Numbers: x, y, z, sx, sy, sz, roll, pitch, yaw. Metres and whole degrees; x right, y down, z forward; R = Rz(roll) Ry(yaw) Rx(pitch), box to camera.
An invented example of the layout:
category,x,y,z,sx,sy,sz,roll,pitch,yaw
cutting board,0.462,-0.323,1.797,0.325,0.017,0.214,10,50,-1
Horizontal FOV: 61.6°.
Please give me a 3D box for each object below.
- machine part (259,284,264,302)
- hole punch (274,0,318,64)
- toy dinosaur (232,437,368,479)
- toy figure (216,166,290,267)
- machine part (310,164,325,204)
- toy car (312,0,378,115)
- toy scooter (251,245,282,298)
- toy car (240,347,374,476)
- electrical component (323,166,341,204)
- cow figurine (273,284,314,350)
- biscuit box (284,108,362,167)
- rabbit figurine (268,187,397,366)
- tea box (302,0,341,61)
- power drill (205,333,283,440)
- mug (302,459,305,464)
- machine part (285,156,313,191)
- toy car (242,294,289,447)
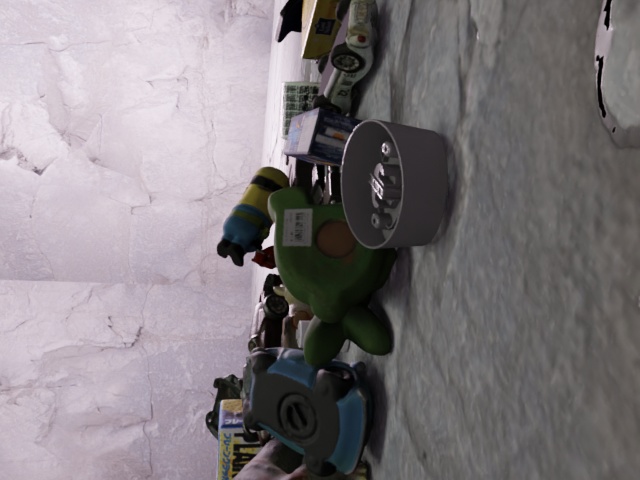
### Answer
category,x,y,z,sx,sy,sz,roll,pitch,yaw
machine part,-0.093,0.208,1.177,0.202,0.087,0.200,-112,27,-65
hole punch,-0.004,-0.358,0.859,0.116,0.092,0.142,-58,3,-9
toy dinosaur,-0.043,0.300,0.541,0.405,0.192,0.131,-110,26,-63
toy figure,-0.109,-0.045,0.915,0.180,0.082,0.089,-60,11,-30
machine part,-0.002,-0.100,0.866,0.084,0.039,0.139,101,167,-67
toy car,0.031,-0.214,0.653,0.201,0.056,0.073,131,148,-73
toy scooter,-0.061,0.059,0.890,0.075,0.135,0.183,17,105,36
toy car,-0.004,0.171,0.581,0.103,0.162,0.109,-4,-76,-55
electrical component,0.019,-0.064,0.774,0.063,0.021,0.094,110,160,-60
cow figurine,-0.020,0.125,0.791,0.127,0.085,0.194,168,104,-74
biscuit box,-0.001,-0.136,0.730,0.203,0.063,0.059,-143,68,-75
rabbit figurine,0.027,0.040,0.535,0.170,0.121,0.159,69,-169,-67
tea box,0.019,-0.321,0.708,0.169,0.068,0.098,123,148,-73
power drill,-0.084,0.258,0.881,0.086,0.207,0.231,29,114,35
mug,-0.026,0.317,0.690,0.080,0.107,0.109,112,161,-67
machine part,-0.032,-0.095,0.990,0.179,0.056,0.179,-178,90,-80
toy car,-0.075,0.165,0.709,0.202,0.053,0.089,-90,22,-43
